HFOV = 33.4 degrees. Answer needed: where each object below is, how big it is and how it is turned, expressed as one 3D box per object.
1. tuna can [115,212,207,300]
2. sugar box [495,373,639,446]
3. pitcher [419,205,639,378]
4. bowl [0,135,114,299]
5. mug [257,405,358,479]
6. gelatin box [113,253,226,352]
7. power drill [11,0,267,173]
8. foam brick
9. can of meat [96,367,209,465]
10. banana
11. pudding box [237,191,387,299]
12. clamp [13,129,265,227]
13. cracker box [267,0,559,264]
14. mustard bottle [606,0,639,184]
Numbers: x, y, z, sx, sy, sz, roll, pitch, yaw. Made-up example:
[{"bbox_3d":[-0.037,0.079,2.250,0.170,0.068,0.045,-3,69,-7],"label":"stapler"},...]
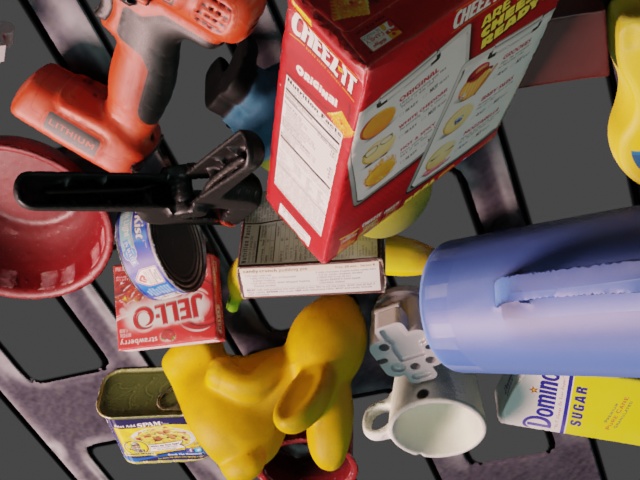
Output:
[{"bbox_3d":[-0.125,0.004,0.842,0.034,0.086,0.086,-16,130,20],"label":"tuna can"},{"bbox_3d":[0.258,0.140,0.974,0.176,0.048,0.093,8,133,-5],"label":"sugar box"},{"bbox_3d":[0.193,0.040,0.786,0.243,0.144,0.149,-8,126,37],"label":"pitcher"},{"bbox_3d":[-0.238,-0.028,0.839,0.162,0.055,0.162,2,133,2],"label":"bowl"},{"bbox_3d":[-0.018,0.189,1.011,0.093,0.081,0.117,36,126,-27],"label":"mug"},{"bbox_3d":[-0.126,0.053,0.896,0.089,0.073,0.030,-7,171,10],"label":"gelatin box"},{"bbox_3d":[-0.146,-0.144,0.712,0.184,0.057,0.188,32,133,-3],"label":"power drill"},{"bbox_3d":[0.150,-0.139,0.714,0.078,0.051,0.053,-7,131,9],"label":"foam brick"},{"bbox_3d":[-0.151,0.169,1.019,0.102,0.057,0.084,-4,135,8],"label":"can of meat"},{"bbox_3d":[0.003,0.019,0.885,0.198,0.037,0.069,-10,153,15],"label":"banana"},{"bbox_3d":[-0.005,0.001,0.828,0.113,0.090,0.039,-4,133,7],"label":"pudding box"},{"bbox_3d":[-0.106,-0.033,0.746,0.164,0.036,0.210,-8,173,5],"label":"clamp"},{"bbox_3d":[0.052,-0.098,0.629,0.072,0.164,0.214,47,158,17],"label":"cracker box"},{"bbox_3d":[0.252,-0.090,0.749,0.096,0.058,0.191,-13,132,2],"label":"mustard bottle"}]
